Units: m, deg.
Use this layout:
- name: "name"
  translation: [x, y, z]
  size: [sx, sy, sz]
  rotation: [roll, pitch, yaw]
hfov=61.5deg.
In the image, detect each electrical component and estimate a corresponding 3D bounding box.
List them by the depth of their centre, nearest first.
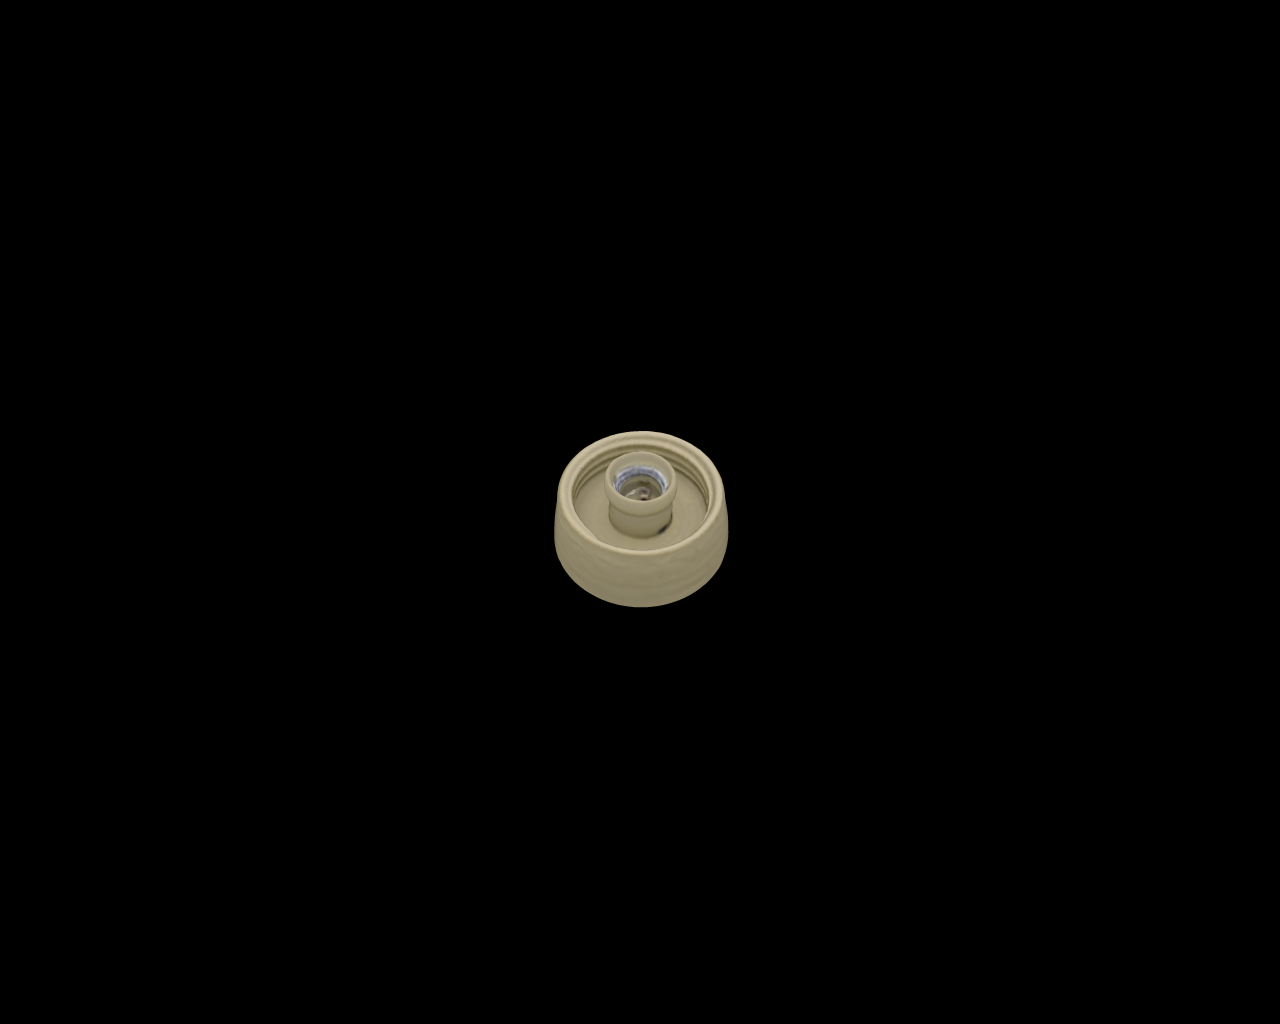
- name: "electrical component"
  translation: [0.001, -0.003, 0.650]
  size: [0.108, 0.108, 0.060]
  rotation: [0, -39, 0]
